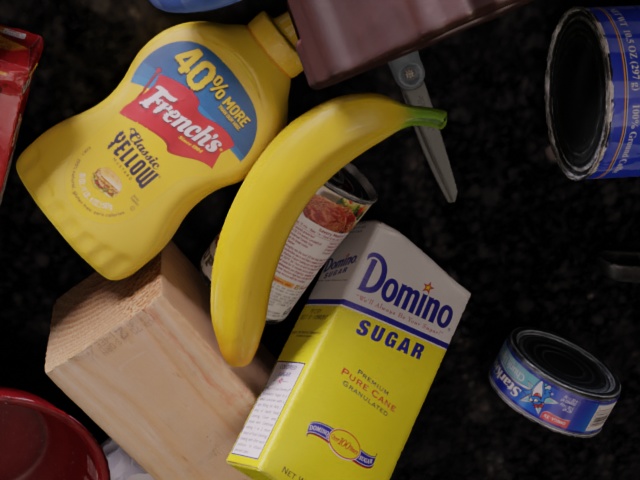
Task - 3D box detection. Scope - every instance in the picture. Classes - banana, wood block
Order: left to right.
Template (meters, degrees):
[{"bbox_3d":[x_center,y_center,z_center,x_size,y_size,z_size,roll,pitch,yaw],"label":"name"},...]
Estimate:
[{"bbox_3d":[-0.076,0.107,0.700,0.090,0.091,0.206,-34,117,8],"label":"wood block"},{"bbox_3d":[-0.016,-0.014,0.602,0.069,0.037,0.198,41,110,4],"label":"banana"}]

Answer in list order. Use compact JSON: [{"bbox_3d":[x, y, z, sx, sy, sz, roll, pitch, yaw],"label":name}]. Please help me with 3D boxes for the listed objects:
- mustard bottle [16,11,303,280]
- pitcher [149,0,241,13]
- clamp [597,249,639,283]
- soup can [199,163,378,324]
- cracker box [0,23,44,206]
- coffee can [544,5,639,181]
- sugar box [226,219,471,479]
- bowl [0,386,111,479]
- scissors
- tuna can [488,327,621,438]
[{"bbox_3d":[-0.077,-0.069,0.621,0.192,0.058,0.096,-39,90,9],"label":"mustard bottle"},{"bbox_3d":[-0.074,-0.240,0.499,0.149,0.144,0.242,6,134,40],"label":"pitcher"},{"bbox_3d":[0.286,0.005,0.731,0.171,0.039,0.120,24,117,-22],"label":"clamp"},{"bbox_3d":[-0.021,-0.007,0.662,0.068,0.068,0.102,29,110,-21],"label":"soup can"},{"bbox_3d":[-0.266,-0.032,0.609,0.164,0.072,0.214,15,114,-16],"label":"cracker box"},{"bbox_3d":[0.217,-0.089,0.634,0.140,0.103,0.103,-3,118,-7],"label":"coffee can"},{"bbox_3d":[0.023,0.084,0.670,0.093,0.048,0.176,38,69,-28],"label":"sugar box"},{"bbox_3d":[-0.221,0.149,0.694,0.162,0.055,0.162,-8,123,-13],"label":"bowl"},{"bbox_3d":[0.065,-0.119,0.645,0.096,0.016,0.201,-35,117,10],"label":"scissors"},{"bbox_3d":[0.161,0.096,0.733,0.086,0.086,0.034,16,112,-16],"label":"tuna can"}]
